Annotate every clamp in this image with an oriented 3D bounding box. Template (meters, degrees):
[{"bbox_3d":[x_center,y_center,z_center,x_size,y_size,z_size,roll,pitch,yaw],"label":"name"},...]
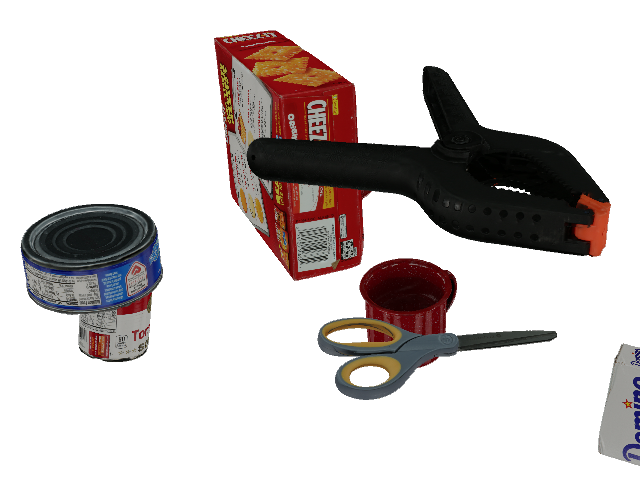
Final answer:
[{"bbox_3d":[0.069,-0.041,0.616,0.164,0.036,0.210,-23,38,-27],"label":"clamp"}]

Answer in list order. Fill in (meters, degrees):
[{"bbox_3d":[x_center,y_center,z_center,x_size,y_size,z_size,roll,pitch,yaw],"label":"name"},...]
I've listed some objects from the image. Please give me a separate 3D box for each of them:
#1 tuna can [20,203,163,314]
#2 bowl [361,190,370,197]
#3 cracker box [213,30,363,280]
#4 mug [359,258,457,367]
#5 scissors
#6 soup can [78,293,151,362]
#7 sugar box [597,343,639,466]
[{"bbox_3d":[-0.143,0.010,0.670,0.086,0.034,0.086,-1,29,1],"label":"tuna can"},{"bbox_3d":[-0.020,-0.054,1.263,0.162,0.055,0.162,6,26,-3],"label":"bowl"},{"bbox_3d":[-0.030,-0.084,0.952,0.072,0.164,0.214,-11,25,-15],"label":"cracker box"},{"bbox_3d":[0.097,0.073,1.107,0.117,0.081,0.093,-31,43,-32],"label":"mug"},{"bbox_3d":[0.096,0.099,0.881,0.202,0.016,0.096,5,39,5],"label":"scissors"},{"bbox_3d":[-0.192,0.055,1.001,0.068,0.102,0.068,6,21,-3],"label":"soup can"},{"bbox_3d":[0.322,0.154,0.871,0.176,0.093,0.048,12,24,21],"label":"sugar box"}]
